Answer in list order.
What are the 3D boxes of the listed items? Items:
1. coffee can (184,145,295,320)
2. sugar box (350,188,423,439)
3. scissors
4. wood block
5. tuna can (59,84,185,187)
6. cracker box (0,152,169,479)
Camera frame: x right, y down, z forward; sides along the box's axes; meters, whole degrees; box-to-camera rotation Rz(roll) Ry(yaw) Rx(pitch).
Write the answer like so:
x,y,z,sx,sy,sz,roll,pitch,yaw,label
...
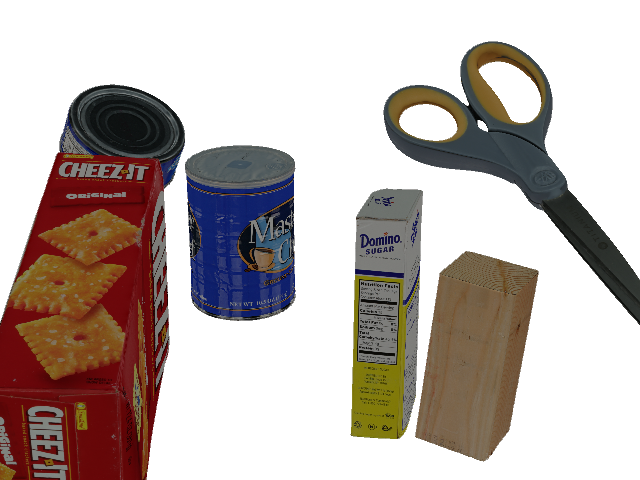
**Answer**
x,y,z,sx,sy,sz,roll,pitch,yaw,label
-0.075,-0.009,1.020,0.103,0.140,0.103,0,24,0,coffee can
0.051,0.055,0.826,0.048,0.176,0.093,2,16,12,sugar box
0.087,-0.027,0.511,0.096,0.202,0.016,-12,-43,4,scissors
0.176,0.130,1.209,0.090,0.206,0.090,16,23,24,wood block
-0.141,-0.073,0.765,0.086,0.086,0.034,0,-42,-28,tuna can
-0.127,0.073,0.598,0.072,0.164,0.213,3,34,-3,cracker box
